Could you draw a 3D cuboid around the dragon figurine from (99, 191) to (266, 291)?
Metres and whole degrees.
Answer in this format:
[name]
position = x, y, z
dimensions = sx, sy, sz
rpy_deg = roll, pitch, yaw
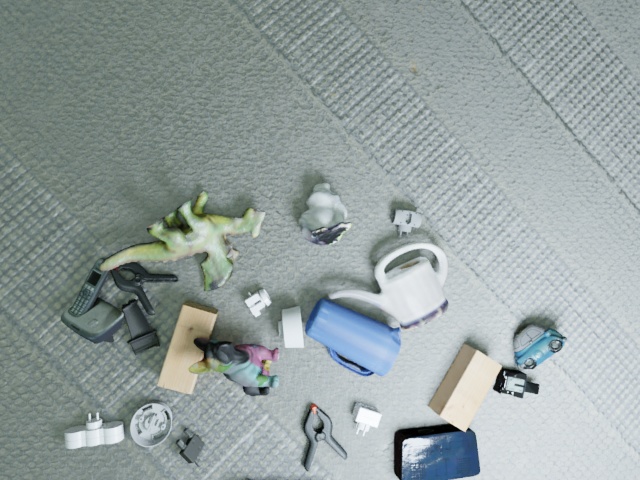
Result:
[dragon figurine]
position = -0.323, 0.028, 1.328
dimensions = 0.412, 0.122, 0.241
rpy_deg = -38, 103, -9

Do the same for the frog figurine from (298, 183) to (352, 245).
[frog figurine]
position = 0.004, -0.070, 1.399
dimensions = 0.137, 0.120, 0.163
rpy_deg = -21, 57, -1

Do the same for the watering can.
[watering can]
position = 0.211, 0.147, 1.408
dimensions = 0.349, 0.104, 0.224
rpy_deg = -27, 93, -10
